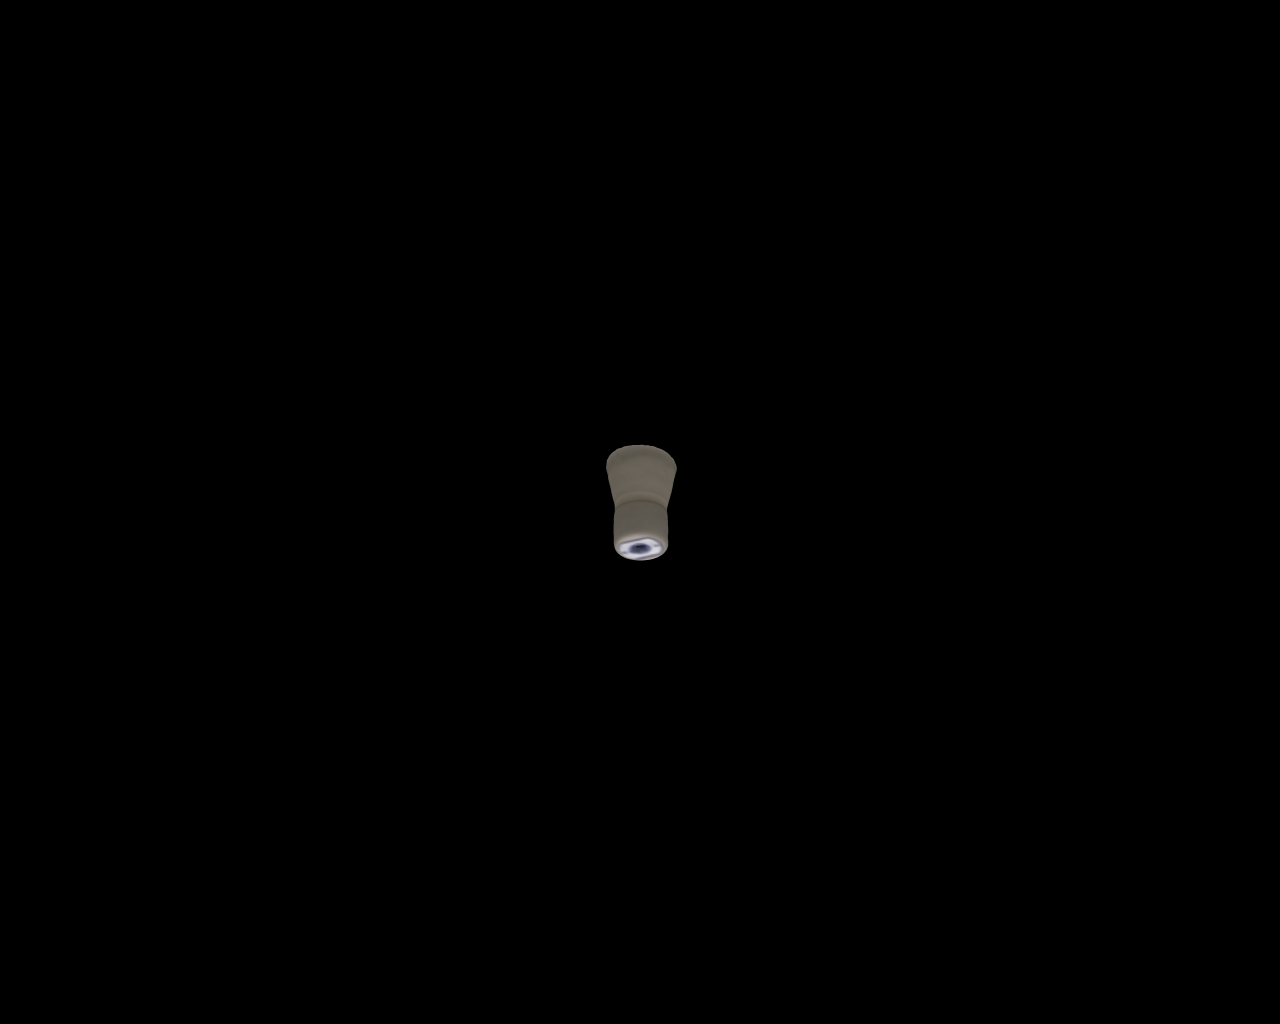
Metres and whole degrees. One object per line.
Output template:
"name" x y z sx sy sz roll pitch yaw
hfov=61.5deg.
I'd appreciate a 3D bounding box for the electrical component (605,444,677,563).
"electrical component" 0.001 -0.003 0.650 0.044 0.065 0.044 0 -33 0
